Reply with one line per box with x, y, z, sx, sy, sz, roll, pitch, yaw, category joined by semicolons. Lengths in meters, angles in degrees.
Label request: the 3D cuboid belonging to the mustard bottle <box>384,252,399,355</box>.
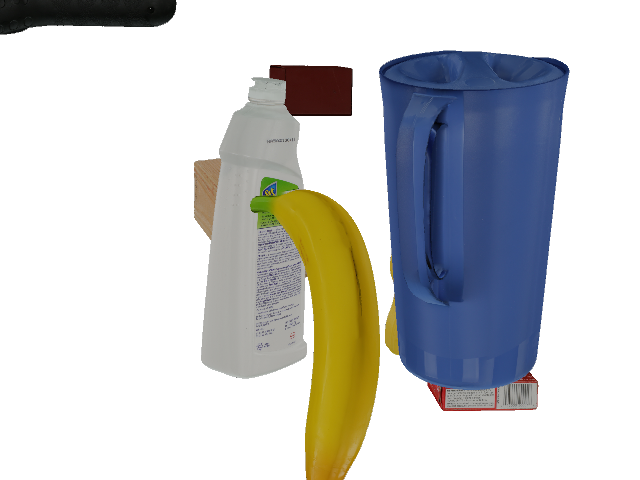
0.132;0.043;1.295;0.096;0.192;0.058;0;14;-12;mustard bottle

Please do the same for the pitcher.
0.106;-0.013;0.788;0.149;0.243;0.145;-8;22;-15;pitcher

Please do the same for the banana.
0.005;0.042;0.615;0.037;0.198;0.070;14;-40;-35;banana

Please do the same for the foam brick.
-0.010;-0.159;1.132;0.078;0.051;0.053;-2;12;-19;foam brick

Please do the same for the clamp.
-0.174;-0.140;0.603;0.171;0.039;0.120;-6;23;-14;clamp

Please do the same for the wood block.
-0.089;-0.031;1.363;0.090;0.090;0.206;-8;27;-22;wood block

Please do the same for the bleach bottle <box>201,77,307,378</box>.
-0.049;-0.013;0.921;0.068;0.251;0.102;14;16;32;bleach bottle

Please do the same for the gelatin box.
0.146;0.130;0.974;0.089;0.030;0.073;0;10;-3;gelatin box
